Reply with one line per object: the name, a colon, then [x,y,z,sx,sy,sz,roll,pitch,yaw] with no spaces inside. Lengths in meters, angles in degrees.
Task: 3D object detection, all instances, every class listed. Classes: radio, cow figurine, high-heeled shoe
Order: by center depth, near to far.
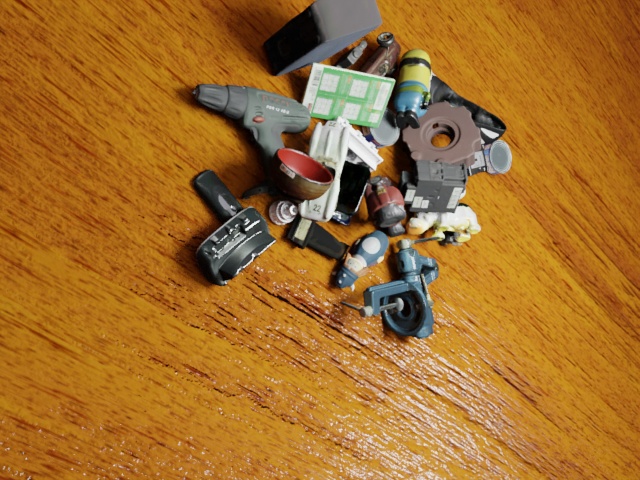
radio: [-0.003,-0.378,0.991,0.131,0.230,0.073,-27,101,-27]
cow figurine: [0.273,-0.052,1.224,0.167,0.068,0.098,4,60,-15]
high-heeled shoe: [0.322,-0.318,1.245,0.248,0.145,0.086,48,63,-23]

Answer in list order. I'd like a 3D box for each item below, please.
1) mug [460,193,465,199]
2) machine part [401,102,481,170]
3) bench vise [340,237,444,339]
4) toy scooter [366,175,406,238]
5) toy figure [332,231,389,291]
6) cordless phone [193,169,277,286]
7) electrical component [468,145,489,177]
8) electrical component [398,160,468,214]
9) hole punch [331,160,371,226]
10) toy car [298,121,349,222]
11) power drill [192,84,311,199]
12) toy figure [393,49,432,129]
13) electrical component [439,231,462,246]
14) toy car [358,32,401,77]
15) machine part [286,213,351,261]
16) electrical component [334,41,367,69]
mug: [0.289,-0.140,1.261,0.107,0.081,0.109,26,47,-37]
machine part: [0.268,-0.224,1.193,0.056,0.180,0.179,62,47,-65]
bench vise: [0.167,0.108,1.131,0.240,0.129,0.223,-7,97,-43]
toy scooter: [0.133,-0.085,1.124,0.075,0.183,0.135,-19,75,8]
toy figure: [0.084,0.041,1.122,0.154,0.064,0.057,-44,135,-31]
cordless phone: [-0.181,-0.026,0.953,0.146,0.089,0.184,-42,98,-27]
electrical component: [0.355,-0.191,1.318,0.119,0.048,0.074,-12,93,-35]
electrical component: [0.236,-0.113,1.148,0.134,0.114,0.058,4,54,-2]
hole punch: [0.033,-0.100,1.090,0.116,0.092,0.142,22,78,5]
toy car: [0.007,-0.133,1.022,0.074,0.056,0.201,10,80,6]
power drill: [-0.119,-0.180,0.998,0.232,0.086,0.207,-6,83,-36]
toy figure: [0.205,-0.333,1.177,0.082,0.089,0.180,13,66,2]
electrical component: [0.323,-0.031,1.288,0.102,0.045,0.078,-38,108,-29]
toy car: [0.114,-0.356,1.149,0.202,0.053,0.089,-54,152,-25]
machine part: [-0.002,-0.003,1.081,0.139,0.039,0.084,28,64,-27]
electrical component: [0.059,-0.378,1.126,0.021,0.063,0.094,46,66,-19]
